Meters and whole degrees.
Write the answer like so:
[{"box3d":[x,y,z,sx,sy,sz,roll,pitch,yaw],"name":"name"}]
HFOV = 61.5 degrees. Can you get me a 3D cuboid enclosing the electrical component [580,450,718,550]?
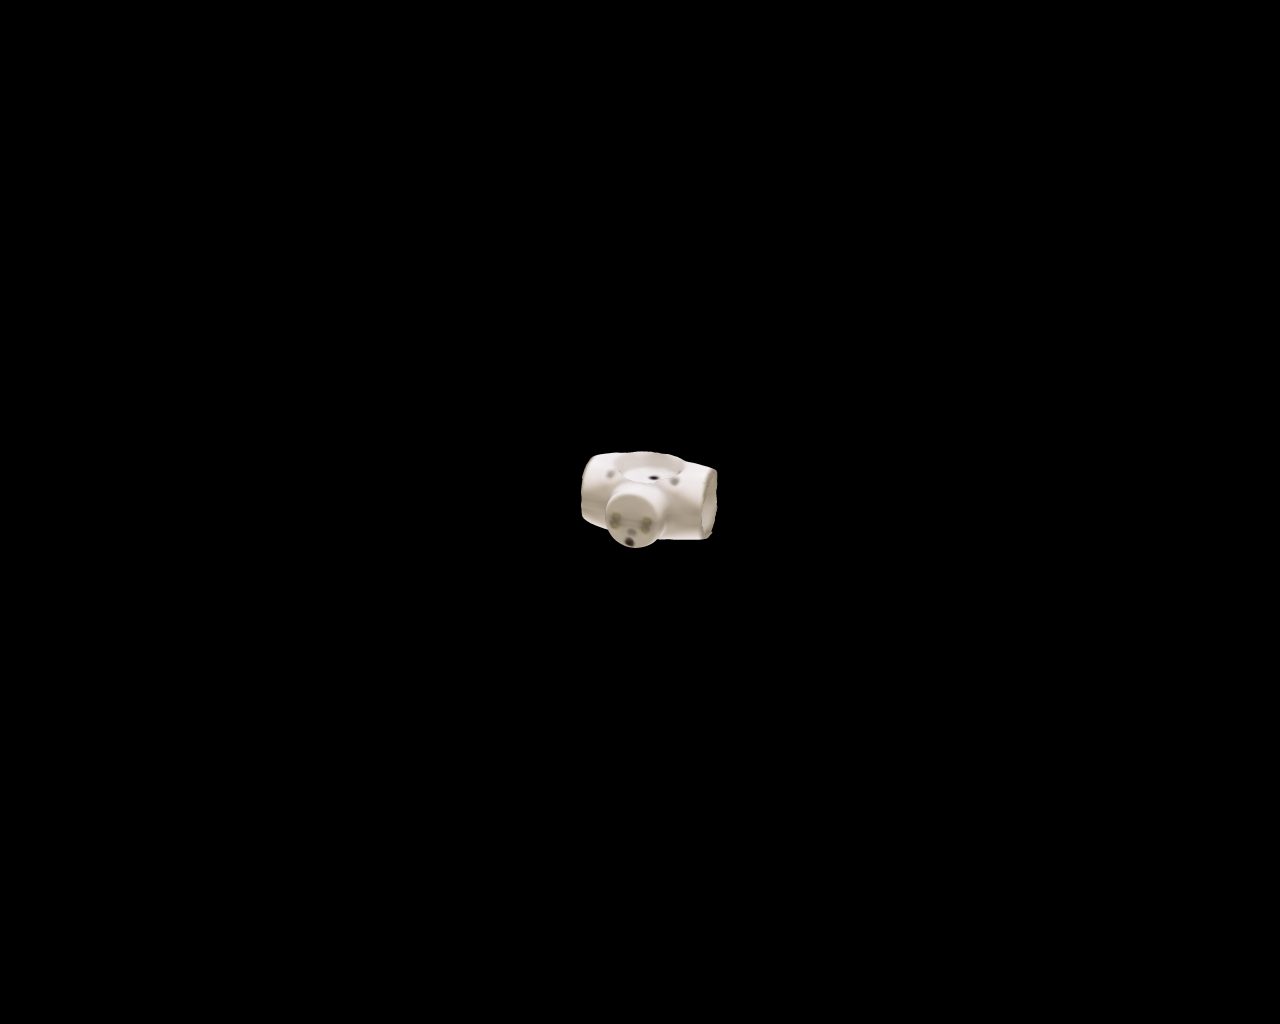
[{"box3d":[0.001,-0.003,0.650,0.077,0.044,0.079,8,28,16],"name":"electrical component"}]
